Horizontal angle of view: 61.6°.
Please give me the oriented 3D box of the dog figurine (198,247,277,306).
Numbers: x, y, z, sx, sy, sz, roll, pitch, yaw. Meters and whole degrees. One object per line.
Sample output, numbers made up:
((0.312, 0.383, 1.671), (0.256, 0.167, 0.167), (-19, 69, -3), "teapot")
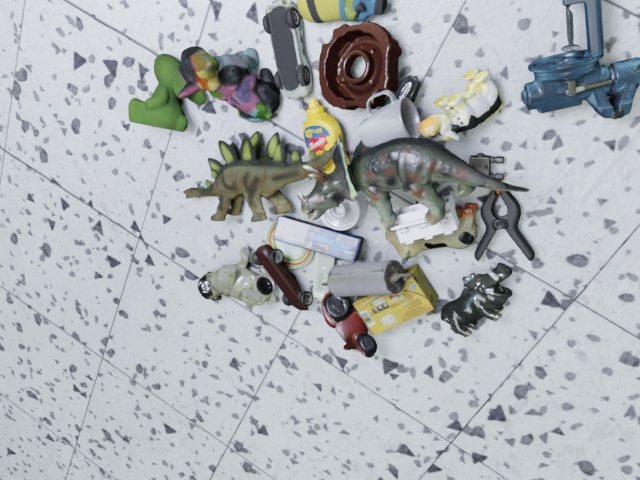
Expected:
((-0.218, 0.129, 1.399), (0.172, 0.121, 0.190), (52, 134, 0), "dog figurine")

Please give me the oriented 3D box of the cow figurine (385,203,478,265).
((0.236, -0.014, 1.149), (0.195, 0.085, 0.127), (0, 104, 22), "cow figurine")

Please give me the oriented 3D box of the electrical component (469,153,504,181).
((0.325, -0.144, 1.091), (0.094, 0.021, 0.063), (3, 111, 22), "electrical component")

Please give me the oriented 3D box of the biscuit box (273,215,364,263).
((-0.003, -0.004, 1.241), (0.203, 0.063, 0.059), (16, 95, 8), "biscuit box")

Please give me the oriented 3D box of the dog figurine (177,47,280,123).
((-0.196, -0.321, 1.128), (0.108, 0.219, 0.191), (-31, 96, 33), "dog figurine")

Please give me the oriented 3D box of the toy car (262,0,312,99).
((-0.067, -0.400, 1.135), (0.074, 0.056, 0.201), (-2, 109, 30), "toy car")

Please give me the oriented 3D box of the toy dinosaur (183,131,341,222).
((-0.143, -0.144, 1.228), (0.472, 0.105, 0.198), (-3, 108, 31), "toy dinosaur")

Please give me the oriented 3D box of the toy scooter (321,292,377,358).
((0.066, 0.213, 1.305), (0.184, 0.075, 0.135), (52, 164, 15), "toy scooter")

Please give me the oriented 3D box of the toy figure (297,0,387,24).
((0.041, -0.465, 1.049), (0.180, 0.082, 0.089), (13, 113, 15), "toy figure")

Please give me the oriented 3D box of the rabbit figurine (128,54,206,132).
((-0.355, -0.343, 1.246), (0.159, 0.121, 0.170), (15, 101, 24), "rabbit figurine")

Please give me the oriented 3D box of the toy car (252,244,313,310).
((-0.088, 0.092, 1.322), (0.089, 0.053, 0.202), (-11, 122, 48), "toy car")

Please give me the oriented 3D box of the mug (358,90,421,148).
((0.122, -0.225, 1.027), (0.107, 0.081, 0.109), (-16, 123, 36), "mug")

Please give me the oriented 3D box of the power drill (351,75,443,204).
((0.184, -0.186, 1.099), (0.207, 0.086, 0.232), (42, 122, 0), "power drill")

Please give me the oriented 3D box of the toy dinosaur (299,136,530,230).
((0.153, -0.125, 0.989), (0.405, 0.131, 0.192), (-12, 134, 30), "toy dinosaur")

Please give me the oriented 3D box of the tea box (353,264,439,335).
((0.174, 0.138, 1.241), (0.170, 0.068, 0.098), (-28, 99, 29), "tea box")

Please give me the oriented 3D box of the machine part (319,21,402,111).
((0.078, -0.342, 1.071), (0.180, 0.056, 0.179), (4, 98, 34), "machine part")

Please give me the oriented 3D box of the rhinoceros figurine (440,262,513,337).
((0.346, 0.126, 1.168), (0.112, 0.073, 0.190), (48, 122, 11), "rhinoceros figurine")

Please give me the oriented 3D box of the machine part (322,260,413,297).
((0.101, 0.087, 1.202), (0.243, 0.079, 0.079), (-10, 107, 43), "machine part")

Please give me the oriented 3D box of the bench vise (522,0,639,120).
((0.455, -0.320, 0.911), (0.224, 0.129, 0.240), (-5, 115, 26), "bench vise")

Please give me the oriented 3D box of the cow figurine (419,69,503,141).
((0.267, -0.237, 1.020), (0.167, 0.068, 0.098), (-42, 116, 0), "cow figurine")
